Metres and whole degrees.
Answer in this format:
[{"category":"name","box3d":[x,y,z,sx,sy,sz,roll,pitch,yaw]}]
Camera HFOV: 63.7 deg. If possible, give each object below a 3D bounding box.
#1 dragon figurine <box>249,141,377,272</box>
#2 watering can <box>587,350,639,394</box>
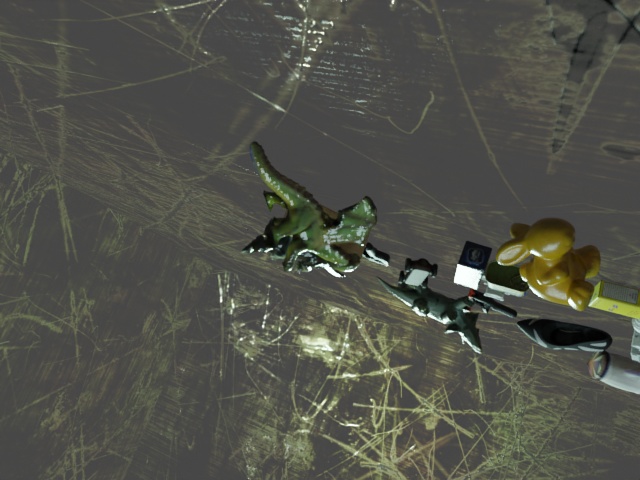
[{"category":"dragon figurine","box3d":[0.003,-0.057,1.136,0.242,0.400,0.125,-9,44,4]},{"category":"watering can","box3d":[1.022,0.455,1.740,0.225,0.105,0.343,18,-13,17]}]
